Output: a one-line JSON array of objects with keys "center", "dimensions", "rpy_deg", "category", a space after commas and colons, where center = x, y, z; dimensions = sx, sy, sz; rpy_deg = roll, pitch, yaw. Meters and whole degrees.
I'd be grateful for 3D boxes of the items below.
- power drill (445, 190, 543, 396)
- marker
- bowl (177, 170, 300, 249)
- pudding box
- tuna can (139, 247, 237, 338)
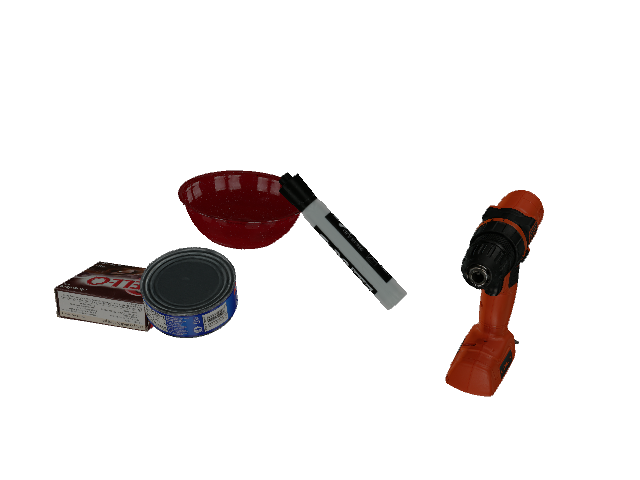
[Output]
[{"center": [0.171, 0.059, 1.065], "dimensions": [0.057, 0.188, 0.184], "rpy_deg": [18, 29, 19], "category": "power drill"}, {"center": [0.014, -0.001, 0.756], "dimensions": [0.020, 0.121, 0.020], "rpy_deg": [-42, -2, -2], "category": "marker"}, {"center": [-0.096, -0.033, 1.319], "dimensions": [0.162, 0.055, 0.162], "rpy_deg": [4, 25, -2], "category": "bowl"}, {"center": [-0.212, 0.059, 1.139], "dimensions": [0.114, 0.039, 0.090], "rpy_deg": [5, 18, 20], "category": "pudding box"}, {"center": [-0.117, 0.047, 0.958], "dimensions": [0.086, 0.034, 0.086], "rpy_deg": [-2, 42, 1], "category": "tuna can"}]
